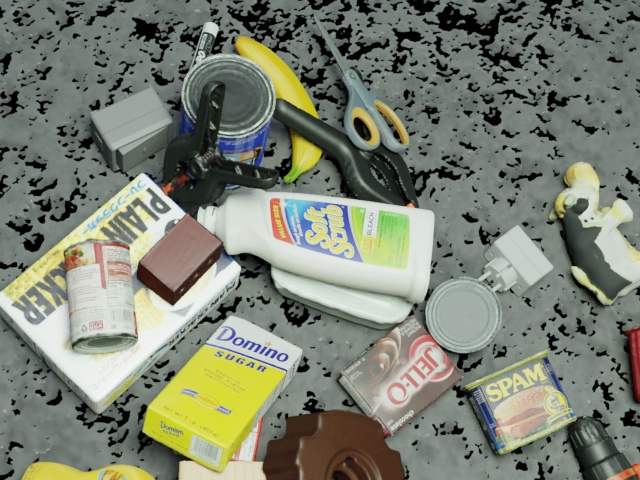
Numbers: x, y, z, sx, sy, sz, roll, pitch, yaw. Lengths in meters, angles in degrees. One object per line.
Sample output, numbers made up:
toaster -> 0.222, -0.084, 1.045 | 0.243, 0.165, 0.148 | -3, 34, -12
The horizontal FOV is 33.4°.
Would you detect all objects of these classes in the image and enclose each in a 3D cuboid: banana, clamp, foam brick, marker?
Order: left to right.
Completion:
foam brick -> -0.147, 0.021, 1.115 | 0.051, 0.053, 0.078 | 41, 69, 5
marker -> -0.148, -0.210, 1.294 | 0.020, 0.020, 0.121 | 16, 68, -3
clamp -> -0.120, -0.093, 1.107 | 0.039, 0.172, 0.120 | -26, 97, -43
banana -> -0.040, -0.161, 1.274 | 0.069, 0.037, 0.198 | -6, 67, -42
clamp -> 0.051, -0.112, 1.265 | 0.210, 0.036, 0.164 | 49, 45, 0

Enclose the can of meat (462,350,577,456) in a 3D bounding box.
can of meat -> 0.222, 0.181, 1.180 | 0.102, 0.057, 0.084 | -22, 77, -7

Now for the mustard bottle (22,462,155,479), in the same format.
mustard bottle -> -0.207, 0.267, 1.035 | 0.192, 0.058, 0.096 | -4, 65, 25

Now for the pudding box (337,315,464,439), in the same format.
pudding box -> 0.088, 0.152, 1.183 | 0.113, 0.039, 0.090 | -36, 79, -19

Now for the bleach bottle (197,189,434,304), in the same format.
bleach bottle -> -0.008, 0.001, 1.145 | 0.251, 0.068, 0.102 | 7, 66, 0

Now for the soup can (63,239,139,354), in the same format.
soup can -> -0.222, 0.058, 1.081 | 0.068, 0.068, 0.102 | -6, 71, -11

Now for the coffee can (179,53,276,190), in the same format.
coffee can -> -0.107, -0.130, 1.204 | 0.102, 0.140, 0.103 | 3, 69, -8

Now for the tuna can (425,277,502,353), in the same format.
tuna can -> 0.162, 0.086, 1.210 | 0.086, 0.033, 0.086 | -1, 83, 6

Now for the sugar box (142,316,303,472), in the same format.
sugar box -> -0.097, 0.153, 1.101 | 0.093, 0.048, 0.176 | 25, 39, 11

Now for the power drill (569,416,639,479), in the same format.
power drill -> 0.388, 0.255, 1.185 | 0.187, 0.057, 0.184 | -21, 72, -14

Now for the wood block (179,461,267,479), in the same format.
wood block -> -0.099, 0.330, 1.059 | 0.090, 0.091, 0.206 | 2, 69, -8

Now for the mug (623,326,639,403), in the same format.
mug -> 0.404, 0.144, 1.218 | 0.117, 0.093, 0.081 | 14, 68, -43

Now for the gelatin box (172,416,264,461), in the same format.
gelatin box -> -0.107, 0.200, 1.140 | 0.089, 0.030, 0.073 | 12, 67, -4

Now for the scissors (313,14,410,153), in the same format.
scissors -> 0.030, -0.179, 1.258 | 0.202, 0.016, 0.096 | 51, 43, 5
